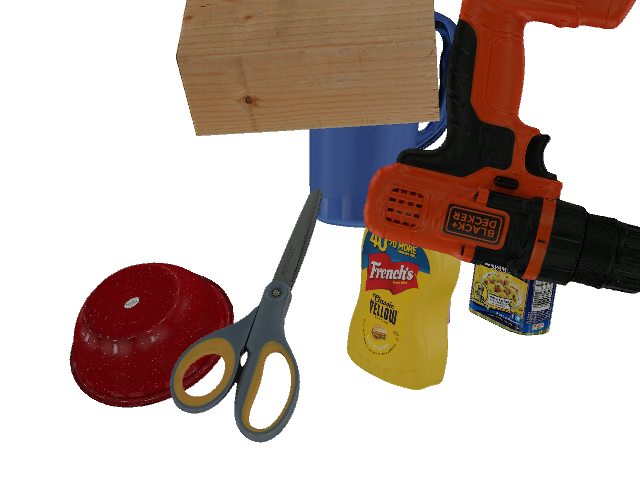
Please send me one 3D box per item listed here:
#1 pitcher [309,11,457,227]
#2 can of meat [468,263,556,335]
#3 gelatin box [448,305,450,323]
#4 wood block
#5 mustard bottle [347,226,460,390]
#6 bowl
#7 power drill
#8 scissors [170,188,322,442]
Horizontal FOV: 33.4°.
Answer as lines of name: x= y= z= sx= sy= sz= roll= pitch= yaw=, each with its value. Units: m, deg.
pitcher: x=0.058 y=-0.140 z=1.153 sx=0.149 sy=0.243 sz=0.144 roll=8 pitch=11 yaw=25
can of meat: x=0.214 y=0.050 z=1.185 sx=0.057 sy=0.084 sz=0.102 roll=-9 pitch=23 yaw=-36
gelatin box: x=0.129 y=0.063 z=1.366 sx=0.073 sy=0.089 sz=0.030 roll=19 pitch=34 yaw=36
wood block: x=-0.006 y=-0.153 z=0.891 sx=0.206 sy=0.090 sz=0.091 roll=-3 pitch=-42 yaw=6
mustard bottle: x=0.076 y=0.026 z=0.929 sx=0.058 sy=0.192 sz=0.096 roll=-8 pitch=22 yaw=-41
bowl: x=-0.164 y=0.073 z=0.981 sx=0.162 sy=0.162 sz=0.055 roll=0 pitch=-43 yaw=19
power drill: x=0.132 y=-0.070 z=0.633 sx=0.184 sy=0.188 sz=0.057 roll=13 pitch=5 yaw=4
scissors: x=-0.050 y=0.046 z=0.744 sx=0.096 sy=0.201 sz=0.016 roll=-1 pitch=-35 yaw=6
